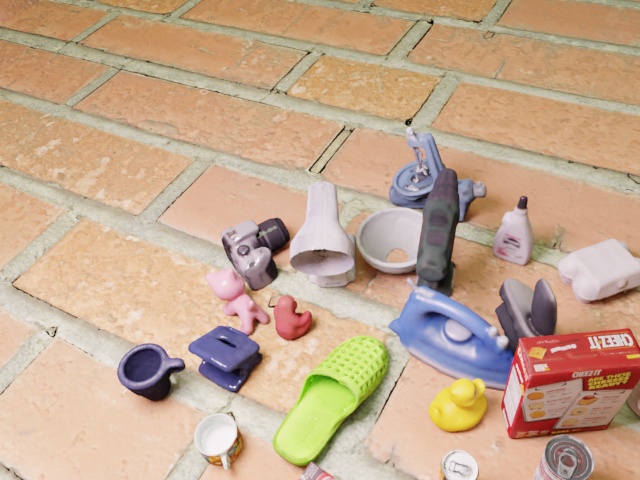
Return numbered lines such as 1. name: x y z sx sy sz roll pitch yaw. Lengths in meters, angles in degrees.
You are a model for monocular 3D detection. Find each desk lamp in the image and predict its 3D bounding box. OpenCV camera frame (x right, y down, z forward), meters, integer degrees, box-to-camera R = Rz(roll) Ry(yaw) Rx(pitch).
1. desk lamp: 0.010 0.004 1.130 0.118 0.214 0.203 -3 48 6

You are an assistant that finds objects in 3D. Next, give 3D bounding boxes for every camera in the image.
1. camera: -0.129 0.009 1.222 0.137 0.101 0.142 -28 50 -17

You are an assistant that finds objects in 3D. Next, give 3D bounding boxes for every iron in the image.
1. iron: 0.250 0.160 1.003 0.257 0.142 0.119 27 57 28

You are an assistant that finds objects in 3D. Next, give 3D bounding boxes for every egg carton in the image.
1. egg carton: 0.543 0.061 1.102 0.150 0.069 0.107 -19 48 -9

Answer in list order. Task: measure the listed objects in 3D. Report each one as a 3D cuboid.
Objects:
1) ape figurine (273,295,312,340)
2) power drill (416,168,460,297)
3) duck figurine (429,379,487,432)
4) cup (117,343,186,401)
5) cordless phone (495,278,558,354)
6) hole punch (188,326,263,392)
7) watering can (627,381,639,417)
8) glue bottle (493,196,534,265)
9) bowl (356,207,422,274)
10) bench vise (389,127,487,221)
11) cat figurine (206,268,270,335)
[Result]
1. ape figurine: -0.059 0.142 1.098 0.077 0.092 0.076 27 57 28
2. power drill: 0.227 0.006 1.101 0.075 0.209 0.230 7 49 14
3. duck figurine: 0.230 0.265 0.949 0.105 0.086 0.077 -22 49 -11
4. cup: -0.292 0.246 1.034 0.117 0.095 0.091 -8 47 1
5. cordless phone: 0.375 0.108 1.004 0.094 0.185 0.147 -13 48 -3
6. hole punch: -0.174 0.205 1.057 0.108 0.091 0.101 21 54 25
7. watering can: 0.556 0.197 0.891 0.100 0.194 0.173 20 54 24
8. glue bottle: 0.388 -0.024 1.129 0.078 0.173 0.037 18 53 23
9. bowl: 0.159 0.014 1.195 0.167 0.075 0.167 -4 48 5
10. bench vise: 0.251 -0.150 1.231 0.207 0.220 0.121 -1 48 7
11. cat figurine: -0.165 0.107 1.126 0.067 0.118 0.127 -37 53 -23
